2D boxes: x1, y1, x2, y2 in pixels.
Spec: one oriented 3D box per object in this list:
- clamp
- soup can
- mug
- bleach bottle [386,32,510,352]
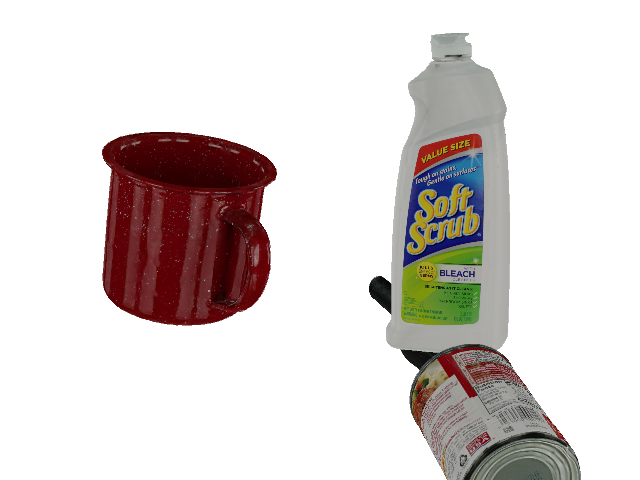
[{"bbox_3d":[0.125,0.085,1.077,0.120,0.039,0.171,-7,33,-9],"label":"clamp"},{"bbox_3d":[0.097,0.111,0.603,0.068,0.068,0.102,0,22,-12],"label":"soup can"},{"bbox_3d":[-0.067,-0.002,0.574,0.093,0.081,0.117,-12,30,-43],"label":"mug"},{"bbox_3d":[0.100,-0.038,0.855,0.103,0.251,0.068,2,14,21],"label":"bleach bottle"}]
